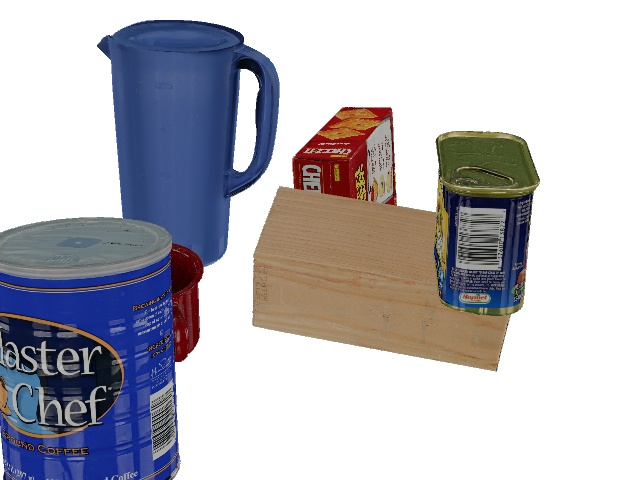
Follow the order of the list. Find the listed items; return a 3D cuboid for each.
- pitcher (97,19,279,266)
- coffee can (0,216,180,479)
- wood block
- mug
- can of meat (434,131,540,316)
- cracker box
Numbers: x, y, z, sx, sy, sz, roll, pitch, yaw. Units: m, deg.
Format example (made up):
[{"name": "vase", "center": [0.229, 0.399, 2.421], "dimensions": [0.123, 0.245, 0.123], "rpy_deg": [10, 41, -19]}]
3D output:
[{"name": "pitcher", "center": [-0.136, -0.095, 1.083], "dimensions": [0.144, 0.243, 0.149], "rpy_deg": [-11, 28, -28]}, {"name": "coffee can", "center": [-0.133, 0.066, 0.607], "dimensions": [0.103, 0.140, 0.103], "rpy_deg": [0, 16, 0]}, {"name": "wood block", "center": [0.054, 0.031, 0.889], "dimensions": [0.206, 0.090, 0.090], "rpy_deg": [10, 42, 7]}, {"name": "mug", "center": [-0.146, 0.065, 0.967], "dimensions": [0.093, 0.081, 0.117], "rpy_deg": [-17, 38, -26]}, {"name": "can of meat", "center": [0.099, -0.012, 0.660], "dimensions": [0.057, 0.084, 0.102], "rpy_deg": [2, 24, 3]}, {"name": "cracker box", "center": [0.031, -0.046, 1.196], "dimensions": [0.072, 0.164, 0.213], "rpy_deg": [2, 21, 16]}]
